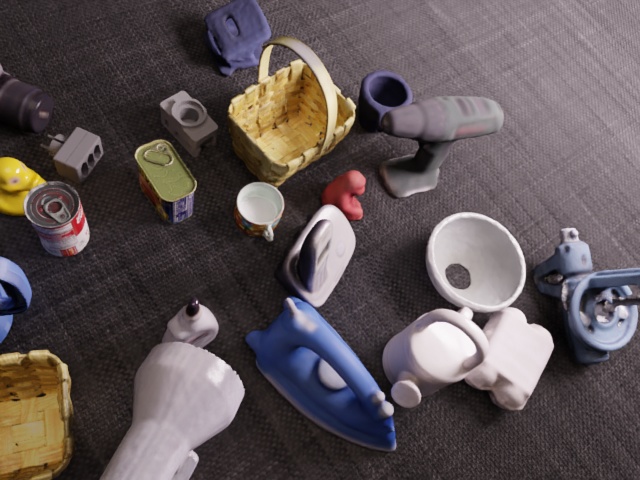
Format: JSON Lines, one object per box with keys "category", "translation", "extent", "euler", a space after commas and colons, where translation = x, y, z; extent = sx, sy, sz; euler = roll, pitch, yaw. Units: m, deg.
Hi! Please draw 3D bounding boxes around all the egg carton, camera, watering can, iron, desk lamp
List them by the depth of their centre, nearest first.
{"category": "desk lamp", "translation": [-0.180, 0.236, 0.645], "extent": [0.118, 0.213, 0.203], "euler": [26, 62, -1]}
{"category": "iron", "translation": [0.025, 0.180, 0.764], "extent": [0.258, 0.141, 0.119], "euler": [43, 63, 8]}
{"category": "watering can", "translation": [0.159, 0.155, 0.780], "extent": [0.101, 0.194, 0.173], "euler": [22, 62, -3]}
{"category": "camera", "translation": [-0.479, -0.202, 0.838], "extent": [0.137, 0.100, 0.143], "euler": [21, 62, -4]}
{"category": "egg carton", "translation": [0.286, 0.178, 0.872], "extent": [0.107, 0.069, 0.150], "euler": [36, 62, 4]}

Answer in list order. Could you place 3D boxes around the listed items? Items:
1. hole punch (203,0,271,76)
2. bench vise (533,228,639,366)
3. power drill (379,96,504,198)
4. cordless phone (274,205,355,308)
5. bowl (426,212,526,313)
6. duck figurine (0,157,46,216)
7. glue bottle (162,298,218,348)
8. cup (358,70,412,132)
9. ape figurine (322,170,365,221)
{"category": "hole punch", "translation": [-0.147, -0.360, 1.002], "extent": [0.101, 0.091, 0.108], "euler": [-20, 72, -22]}
{"category": "bench vise", "translation": [0.420, 0.072, 0.870], "extent": [0.122, 0.219, 0.207], "euler": [-25, 73, -23]}
{"category": "power drill", "translation": [0.172, -0.154, 0.920], "extent": [0.230, 0.208, 0.075], "euler": [-17, 71, -21]}
{"category": "cordless phone", "translation": [0.008, 0.003, 0.818], "extent": [0.094, 0.185, 0.148], "euler": [29, 62, 1]}
{"category": "bowl", "translation": [0.237, 0.044, 0.919], "extent": [0.167, 0.074, 0.167], "euler": [6, 64, -12]}
{"category": "duck figurine", "translation": [-0.436, -0.085, 0.803], "extent": [0.104, 0.086, 0.077], "euler": [17, 63, -6]}
{"category": "glue bottle", "translation": [-0.165, 0.108, 0.732], "extent": [0.078, 0.173, 0.037], "euler": [-35, 77, -25]}
{"category": "cup", "translation": [0.103, -0.221, 0.998], "extent": [0.092, 0.095, 0.118], "euler": [11, 63, -9]}
{"category": "ape figurine", "translation": [0.046, -0.078, 0.918], "extent": [0.076, 0.092, 0.078], "euler": [15, 63, -7]}
